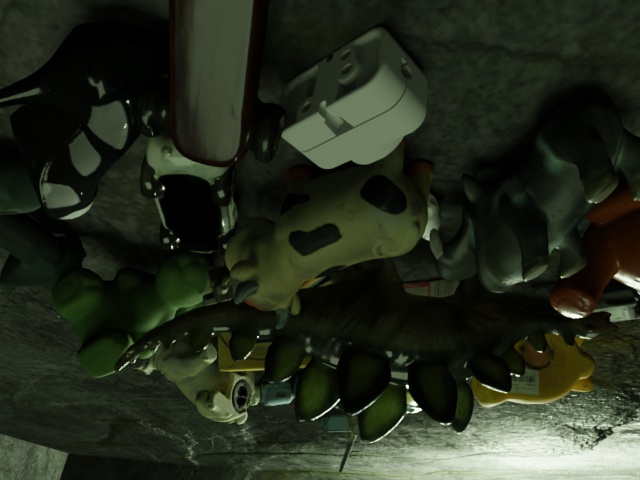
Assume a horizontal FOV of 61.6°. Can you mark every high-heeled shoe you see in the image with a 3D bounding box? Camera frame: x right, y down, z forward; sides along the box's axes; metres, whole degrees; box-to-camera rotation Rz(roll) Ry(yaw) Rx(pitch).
[{"bbox_3d":[-0.174,-0.088,0.442,0.145,0.086,0.248,-19,173,-13],"label":"high-heeled shoe"}]

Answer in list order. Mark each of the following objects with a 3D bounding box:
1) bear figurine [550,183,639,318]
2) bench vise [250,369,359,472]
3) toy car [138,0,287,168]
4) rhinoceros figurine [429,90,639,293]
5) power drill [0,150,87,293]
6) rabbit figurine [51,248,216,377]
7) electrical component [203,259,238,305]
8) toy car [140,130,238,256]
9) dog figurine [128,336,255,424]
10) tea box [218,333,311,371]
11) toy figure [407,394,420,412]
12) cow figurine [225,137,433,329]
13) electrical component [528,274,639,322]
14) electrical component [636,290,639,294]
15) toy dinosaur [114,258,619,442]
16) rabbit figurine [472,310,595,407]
[{"bbox_3d":[0.272,-0.009,0.387,0.120,0.132,0.195,26,157,7],"label":"bear figurine"},{"bbox_3d":[-0.002,0.246,0.852,0.224,0.128,0.241,9,-175,-17],"label":"bench vise"},{"bbox_3d":[-0.056,-0.130,0.303,0.089,0.053,0.202,13,130,0],"label":"toy car"},{"bbox_3d":[0.154,-0.024,0.411,0.073,0.112,0.190,-8,146,-33],"label":"rhinoceros figurine"},{"bbox_3d":[-0.367,-0.025,0.567,0.232,0.086,0.207,-3,141,13],"label":"power drill"},{"bbox_3d":[-0.191,0.076,0.640,0.170,0.121,0.159,-30,161,2],"label":"rabbit figurine"},{"bbox_3d":[-0.079,0.044,0.602,0.102,0.045,0.078,-12,139,-22],"label":"electrical component"},{"bbox_3d":[-0.114,-0.035,0.493,0.073,0.056,0.201,6,157,-6],"label":"toy car"},{"bbox_3d":[-0.211,0.212,0.847,0.191,0.172,0.121,-9,-178,27],"label":"dog figurine"},{"bbox_3d":[-0.051,0.149,0.766,0.170,0.068,0.098,-10,166,31],"label":"tea box"},{"bbox_3d":[0.149,0.233,0.877,0.089,0.082,0.180,8,152,-2],"label":"toy figure"},{"bbox_3d":[-0.001,-0.001,0.461,0.195,0.127,0.085,-17,139,31],"label":"cow figurine"},{"bbox_3d":[0.286,0.065,0.588,0.119,0.048,0.074,-14,143,34],"label":"electrical component"},{"bbox_3d":[0.372,0.028,0.495,0.114,0.058,0.134,28,145,-34],"label":"electrical component"},{"bbox_3d":[0.051,0.084,0.525,0.472,0.198,0.105,3,143,3],"label":"toy dinosaur"},{"bbox_3d":[0.265,0.146,0.696,0.162,0.122,0.173,-4,165,0],"label":"rabbit figurine"}]
